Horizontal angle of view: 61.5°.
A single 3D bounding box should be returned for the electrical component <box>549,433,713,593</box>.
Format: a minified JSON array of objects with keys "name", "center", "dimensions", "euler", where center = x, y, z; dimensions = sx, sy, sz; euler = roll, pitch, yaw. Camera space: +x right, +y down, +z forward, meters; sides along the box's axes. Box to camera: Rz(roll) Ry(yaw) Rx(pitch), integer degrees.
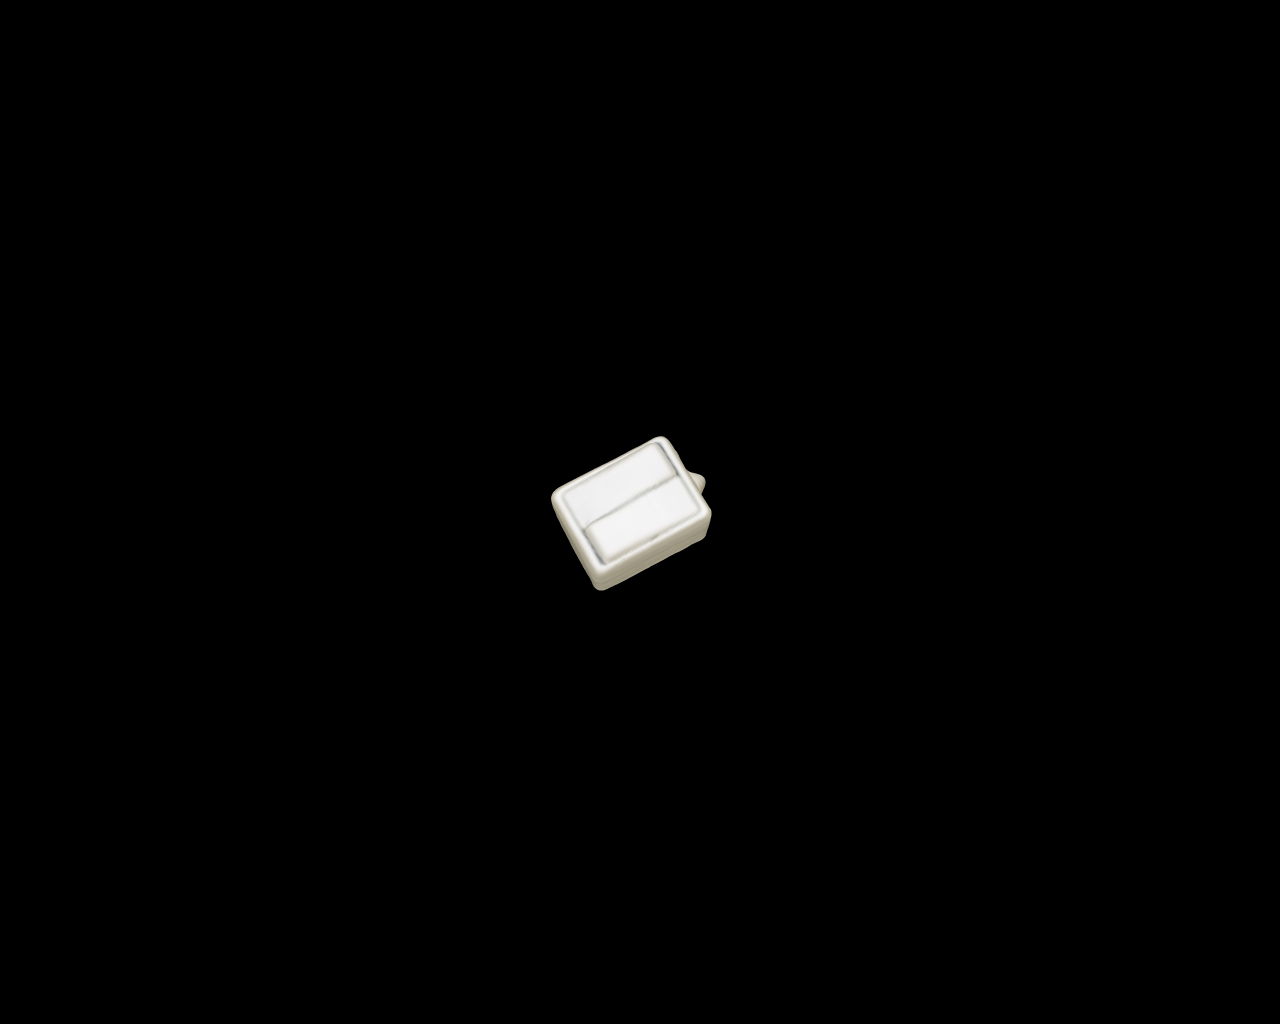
[{"name":"electrical component","center":[0.001,-0.003,0.650],"dimensions":[0.096,0.062,0.061],"euler":[-27,-14,-7]}]
